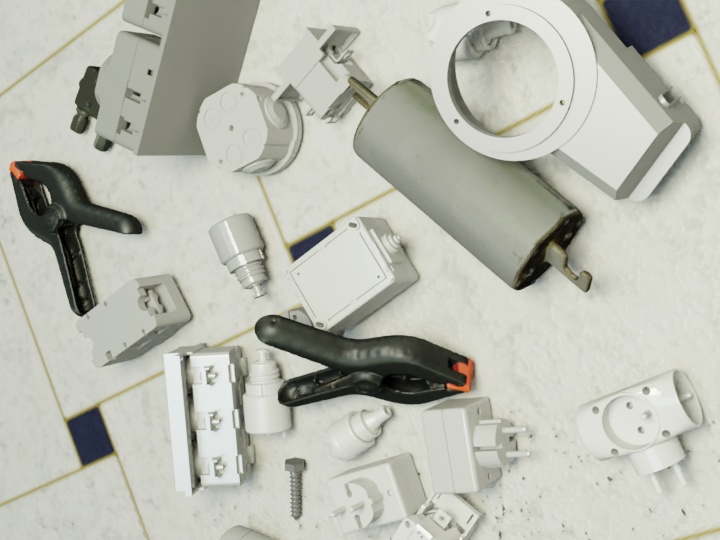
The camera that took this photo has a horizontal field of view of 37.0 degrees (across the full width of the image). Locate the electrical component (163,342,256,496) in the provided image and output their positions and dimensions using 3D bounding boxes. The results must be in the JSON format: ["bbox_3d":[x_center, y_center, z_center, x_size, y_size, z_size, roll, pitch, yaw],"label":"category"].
[{"bbox_3d":[-0.132,0.129,0.953,0.063,0.079,0.121,-4,94,9],"label":"electrical component"}]

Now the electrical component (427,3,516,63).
[{"bbox_3d":[0.085,-0.180,0.803,0.062,0.043,0.043,-5,93,30],"label":"electrical component"}]

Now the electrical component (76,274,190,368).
[{"bbox_3d":[-0.207,0.046,0.993,0.089,0.056,0.050,-34,78,29],"label":"electrical component"}]

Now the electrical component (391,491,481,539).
[{"bbox_3d":[0.055,0.214,0.853,0.042,0.064,0.081,37,112,21],"label":"electrical component"}]

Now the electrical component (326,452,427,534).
[{"bbox_3d":[0.004,0.186,0.872,0.066,0.077,0.047,-22,84,31],"label":"electrical component"}]

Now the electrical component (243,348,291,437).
[{"bbox_3d":[-0.082,0.108,0.935,0.040,0.040,0.078,-2,94,31],"label":"electrical component"}]

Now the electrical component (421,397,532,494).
[{"bbox_3d":[0.095,0.134,0.829,0.077,0.047,0.065,-9,91,31],"label":"electrical component"}]

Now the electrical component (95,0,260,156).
[{"bbox_3d":[-0.151,-0.194,0.904,0.060,0.105,0.186,26,108,26],"label":"electrical component"}]

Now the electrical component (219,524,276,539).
[{"bbox_3d":[-0.093,0.303,0.957,0.074,0.052,0.138,15,103,29],"label":"electrical component"}]

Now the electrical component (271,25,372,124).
[{"bbox_3d":[-0.028,-0.157,0.873,0.063,0.042,0.081,50,118,12],"label":"electrical component"}]

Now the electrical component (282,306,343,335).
[{"bbox_3d":[-0.042,0.047,0.901,0.040,0.046,0.040,4,98,30],"label":"electrical component"}]

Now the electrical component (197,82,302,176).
[{"bbox_3d":[-0.094,-0.120,0.910,0.080,0.051,0.080,4,97,30],"label":"electrical component"}]

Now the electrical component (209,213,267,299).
[{"bbox_3d":[-0.101,-0.013,0.933,0.040,0.040,0.078,-28,82,30],"label":"electrical component"}]

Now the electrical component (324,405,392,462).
[{"bbox_3d":[0.001,0.132,0.893,0.061,0.035,0.035,-38,76,26],"label":"electrical component"}]

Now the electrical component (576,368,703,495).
[{"bbox_3d":[0.206,0.120,0.764,0.077,0.044,0.079,-28,82,30],"label":"electrical component"}]

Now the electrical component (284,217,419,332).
[{"bbox_3d":[0.000,0.000,0.867,0.096,0.061,0.061,-37,75,23],"label":"electrical component"}]
